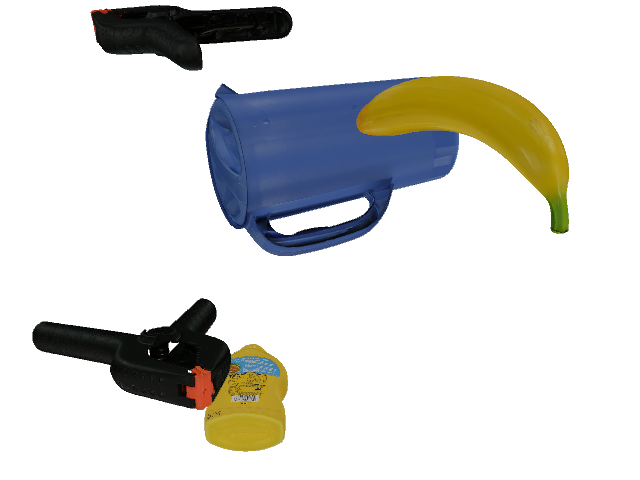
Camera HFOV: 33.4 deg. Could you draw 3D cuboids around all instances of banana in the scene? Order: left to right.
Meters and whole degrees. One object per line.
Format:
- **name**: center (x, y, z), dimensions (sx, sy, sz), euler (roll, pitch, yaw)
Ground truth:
- **banana**: center (0.095, -0.074, 0.706), dimensions (0.037, 0.070, 0.198), euler (16, 13, -44)

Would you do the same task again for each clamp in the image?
- **clamp**: center (-0.124, 0.088, 0.871), dimensions (0.164, 0.036, 0.210), euler (-11, 16, -32)
- **clamp**: center (-0.110, -0.168, 0.848), dimensions (0.172, 0.039, 0.120), euler (20, 29, 41)

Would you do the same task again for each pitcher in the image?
- **pitcher**: center (0.015, -0.087, 1.076), dimensions (0.242, 0.149, 0.145), euler (-11, 24, -19)

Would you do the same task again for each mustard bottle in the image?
- **mustard bottle**: center (-0.090, 0.186, 1.341), dimensions (0.096, 0.058, 0.191), euler (-2, 26, 1)
